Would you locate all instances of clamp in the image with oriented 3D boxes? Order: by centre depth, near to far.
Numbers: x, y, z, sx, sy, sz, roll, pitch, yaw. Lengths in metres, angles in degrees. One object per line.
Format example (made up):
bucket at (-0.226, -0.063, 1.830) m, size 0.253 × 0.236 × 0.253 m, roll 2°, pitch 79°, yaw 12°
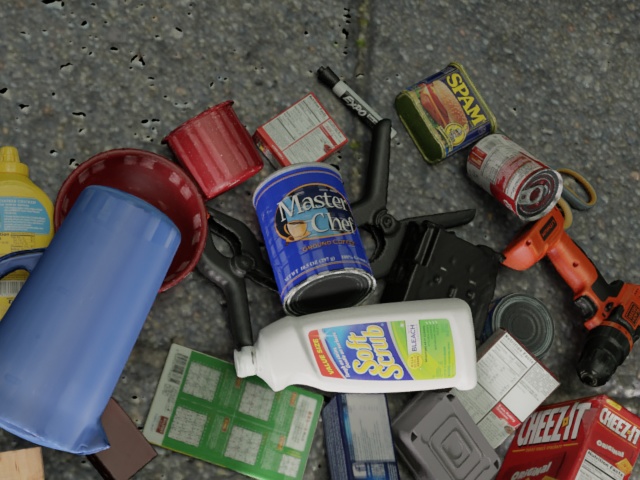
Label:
clamp at (-0.091, 0.040, 1.163) m, size 0.171 × 0.039 × 0.120 m, roll 45°, pitch 47°, yaw 1°
clamp at (0.081, -0.016, 1.241) m, size 0.164 × 0.036 × 0.210 m, roll 38°, pitch 71°, yaw -12°

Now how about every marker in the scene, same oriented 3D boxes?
marker at (0.043, -0.164, 1.279) m, size 0.121 × 0.020 × 0.020 m, roll 44°, pitch 67°, yaw -2°

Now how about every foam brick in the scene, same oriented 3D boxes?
foam brick at (-0.209, 0.205, 1.075) m, size 0.051 × 0.053 × 0.078 m, roll -38°, pitch 89°, yaw -23°

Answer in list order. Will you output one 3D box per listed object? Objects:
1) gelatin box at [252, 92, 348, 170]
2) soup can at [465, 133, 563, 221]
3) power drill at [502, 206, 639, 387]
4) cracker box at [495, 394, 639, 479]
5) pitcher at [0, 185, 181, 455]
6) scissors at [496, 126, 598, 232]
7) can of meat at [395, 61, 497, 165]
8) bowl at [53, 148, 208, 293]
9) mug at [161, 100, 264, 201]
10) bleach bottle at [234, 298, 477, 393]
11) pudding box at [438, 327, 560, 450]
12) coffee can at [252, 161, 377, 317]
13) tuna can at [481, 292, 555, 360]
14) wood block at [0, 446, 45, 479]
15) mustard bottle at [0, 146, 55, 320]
gelatin box at (-0.023, -0.118, 1.240) m, size 0.089 × 0.030 × 0.073 m, roll -37°, pitch 87°, yaw -24°
soup can at (0.228, -0.076, 1.261) m, size 0.068 × 0.068 × 0.102 m, roll -20°, pitch 40°, yaw -22°
power drill at (0.298, 0.064, 1.255) m, size 0.187 × 0.057 × 0.184 m, roll 48°, pitch 42°, yaw -2°
cracker box at (0.243, 0.277, 1.144) m, size 0.072 × 0.164 × 0.213 m, roll 34°, pitch 68°, yaw -9°
pitcher at (-0.240, 0.069, 1.015) m, size 0.149 × 0.145 × 0.242 m, roll 39°, pitch 69°, yaw -41°
scissors at (0.255, -0.082, 1.328) m, size 0.201 × 0.016 × 0.096 m, roll 28°, pitch 68°, yaw -9°
can of meat at (0.150, -0.152, 1.292) m, size 0.083 × 0.057 × 0.102 m, roll -29°, pitch 86°, yaw -21°
bowl at (-0.203, -0.013, 1.137) m, size 0.162 × 0.055 × 0.162 m, roll 5°, pitch 74°, yaw -17°
mug at (-0.109, -0.099, 1.182) m, size 0.081 × 0.093 × 0.117 m, roll 59°, pitch 31°, yaw -1°
bleach bottle at (0.036, 0.122, 1.126) m, size 0.250 × 0.068 × 0.102 m, roll -6°, pitch 94°, yaw -12°
pudding box at (0.201, 0.169, 1.209) m, size 0.090 × 0.039 × 0.113 m, roll 45°, pitch 87°, yaw -1°
coffee can at (-0.008, 0.001, 1.149) m, size 0.102 × 0.103 × 0.140 m, roll -6°, pitch 58°, yaw -20°
tuna can at (0.233, 0.106, 1.259) m, size 0.086 × 0.034 × 0.086 m, roll 5°, pitch 74°, yaw -17°
wood block at (-0.297, 0.306, 0.998) m, size 0.090 × 0.091 × 0.206 m, roll -6°, pitch 77°, yaw -20°
mustard bottle at (-0.319, -0.003, 1.094) m, size 0.096 × 0.058 × 0.191 m, roll 1°, pitch 75°, yaw -20°
